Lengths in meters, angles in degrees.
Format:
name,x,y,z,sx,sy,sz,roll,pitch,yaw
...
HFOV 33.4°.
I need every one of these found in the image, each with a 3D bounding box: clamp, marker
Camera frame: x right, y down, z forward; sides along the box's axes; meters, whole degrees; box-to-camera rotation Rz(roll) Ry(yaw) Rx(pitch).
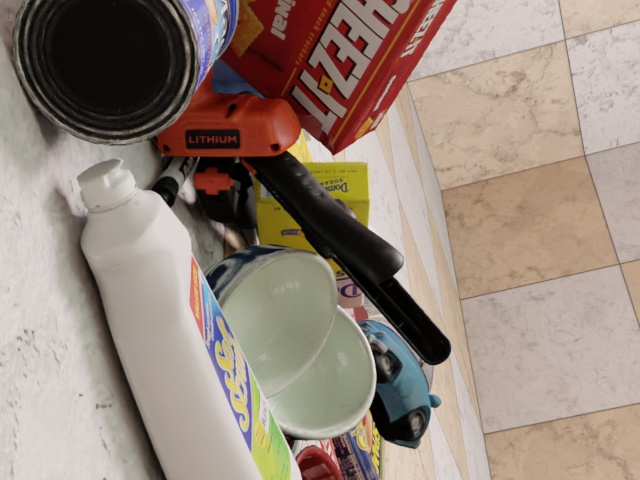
name,x,y,z,sx,sy,sz,roll,pitch,yaw
clamp,-0.071,-0.048,0.872,0.171,0.039,0.120,-65,149,-69
marker,-0.105,-0.051,0.782,0.121,0.020,0.020,-79,153,-66
clamp,0.015,0.000,0.767,0.210,0.036,0.164,45,-7,39

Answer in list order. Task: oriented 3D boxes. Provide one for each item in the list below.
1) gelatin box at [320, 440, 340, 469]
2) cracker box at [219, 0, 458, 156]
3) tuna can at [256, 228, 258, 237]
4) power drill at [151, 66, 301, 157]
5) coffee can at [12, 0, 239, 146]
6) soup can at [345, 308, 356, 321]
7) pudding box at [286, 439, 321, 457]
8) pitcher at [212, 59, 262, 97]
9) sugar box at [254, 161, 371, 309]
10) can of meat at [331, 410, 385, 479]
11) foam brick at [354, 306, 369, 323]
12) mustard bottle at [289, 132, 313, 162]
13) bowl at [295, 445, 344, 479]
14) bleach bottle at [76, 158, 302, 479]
name,x,y,z,sx,sy,sz,roll,pitch,yaw
gelatin box,-0.005,0.198,0.953,0.073,0.030,0.089,-52,128,-76
cracker box,-0.020,-0.191,0.771,0.214,0.164,0.072,41,42,10
tuna can,-0.039,-0.036,0.976,0.086,0.033,0.086,178,-90,-78
power drill,-0.064,-0.152,0.731,0.057,0.185,0.187,-51,138,-55
coffee can,-0.109,-0.127,0.631,0.140,0.103,0.103,-79,153,-65
soup can,-0.003,0.065,1.030,0.068,0.068,0.102,-31,107,-79
pudding box,-0.018,0.201,0.865,0.090,0.039,0.113,-61,135,-72
pitcher,-0.061,-0.250,0.965,0.149,0.145,0.243,113,-34,-70
sugar box,-0.006,0.001,0.909,0.176,0.093,0.048,89,1,-56
can of meat,0.024,0.192,1.045,0.102,0.057,0.084,-82,153,-65
foam brick,0.021,0.088,1.168,0.078,0.053,0.051,61,19,-51
mustard bottle,-0.028,-0.058,1.080,0.096,0.058,0.191,-92,164,-50
bowl,-0.017,0.231,0.758,0.162,0.055,0.162,-12,90,-73
bleach bottle,-0.082,0.072,0.633,0.102,0.068,0.251,-82,154,-64
